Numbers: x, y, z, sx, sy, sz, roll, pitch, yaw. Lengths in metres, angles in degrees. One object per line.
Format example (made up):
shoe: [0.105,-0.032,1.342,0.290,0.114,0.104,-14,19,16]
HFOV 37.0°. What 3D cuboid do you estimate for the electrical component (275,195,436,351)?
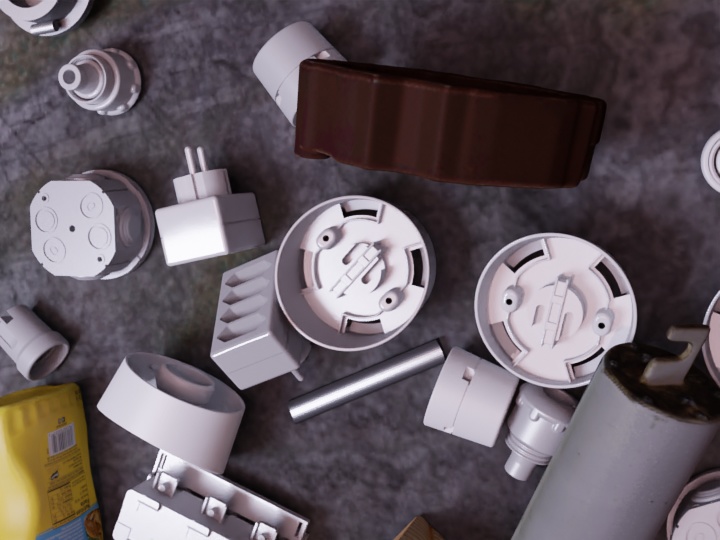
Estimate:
electrical component: [0.000,0.000,0.708,0.099,0.064,0.099,2,96,17]

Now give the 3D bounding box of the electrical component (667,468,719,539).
electrical component: [0.230,0.166,0.661,0.080,0.051,0.080,2,97,17]

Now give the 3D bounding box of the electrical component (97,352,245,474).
electrical component: [-0.131,0.100,0.746,0.099,0.099,0.064,27,97,13]

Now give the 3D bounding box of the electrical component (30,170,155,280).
electrical component: [-0.193,-0.032,0.773,0.080,0.051,0.080,2,97,17]

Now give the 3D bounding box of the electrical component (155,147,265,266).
electrical component: [-0.105,-0.047,0.736,0.047,0.066,0.076,-12,92,18]

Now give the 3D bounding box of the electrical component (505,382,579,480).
electrical component: [0.115,0.106,0.695,0.048,0.048,0.062,29,110,13]

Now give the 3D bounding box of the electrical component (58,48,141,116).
electrical component: [-0.187,-0.133,0.754,0.048,0.062,0.048,2,97,17]

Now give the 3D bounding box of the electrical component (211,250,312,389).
electrical component: [-0.058,0.045,0.732,0.047,0.083,0.075,-22,127,19]

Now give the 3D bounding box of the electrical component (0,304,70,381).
electrical component: [-0.248,0.054,0.807,0.046,0.040,0.040,42,106,16]

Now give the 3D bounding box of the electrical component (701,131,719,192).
electrical component: [0.223,-0.064,0.632,0.043,0.062,0.043,2,97,17]

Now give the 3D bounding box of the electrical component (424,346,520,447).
electrical component: [0.074,0.084,0.700,0.047,0.055,0.055,21,102,11]

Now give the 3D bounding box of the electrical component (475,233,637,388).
electrical component: [0.124,0.024,0.672,0.099,0.064,0.099,2,97,18]

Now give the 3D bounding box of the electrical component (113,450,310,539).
electrical component: [-0.107,0.190,0.764,0.121,0.063,0.078,23,102,14]

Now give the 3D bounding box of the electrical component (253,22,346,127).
electrical component: [-0.038,-0.130,0.712,0.055,0.055,0.047,-43,79,17]

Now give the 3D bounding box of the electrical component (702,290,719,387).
electrical component: [0.253,0.038,0.633,0.099,0.064,0.099,2,97,17]
